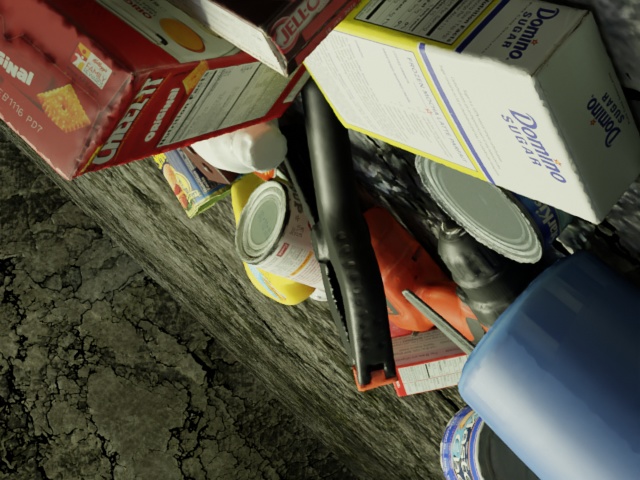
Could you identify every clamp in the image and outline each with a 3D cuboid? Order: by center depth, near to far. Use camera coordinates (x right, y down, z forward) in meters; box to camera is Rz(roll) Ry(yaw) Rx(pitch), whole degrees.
[{"bbox_3d":[0.010,-0.005,0.716,0.165,0.036,0.210,164,93,-81],"label":"clamp"}]

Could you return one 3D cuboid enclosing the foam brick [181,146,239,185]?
[{"bbox_3d":[-0.092,-0.093,0.897,0.078,0.051,0.053,48,167,-24],"label":"foam brick"}]

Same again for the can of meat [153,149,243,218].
[{"bbox_3d":[-0.116,-0.072,0.986,0.084,0.057,0.102,59,167,-2],"label":"can of meat"}]

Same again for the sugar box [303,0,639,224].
[{"bbox_3d":[0.060,-0.075,0.496,0.176,0.048,0.093,25,159,45],"label":"sugar box"}]

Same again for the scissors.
[{"bbox_3d":[0.121,0.097,0.708,0.201,0.016,0.096,38,168,-5],"label":"scissors"}]

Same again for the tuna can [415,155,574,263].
[{"bbox_3d":[0.094,-0.029,0.570,0.086,0.033,0.086,41,168,11],"label":"tuna can"}]

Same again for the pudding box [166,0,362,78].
[{"bbox_3d":[-0.026,-0.133,0.462,0.114,0.090,0.039,35,166,33],"label":"pudding box"}]

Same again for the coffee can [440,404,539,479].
[{"bbox_3d":[0.164,0.179,0.890,0.103,0.102,0.140,42,168,4],"label":"coffee can"}]

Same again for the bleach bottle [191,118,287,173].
[{"bbox_3d":[-0.101,-0.117,0.730,0.251,0.068,0.102,41,167,45],"label":"bleach bottle"}]

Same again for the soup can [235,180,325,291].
[{"bbox_3d":[-0.005,0.001,0.819,0.102,0.068,0.069,21,-178,-33],"label":"soup can"}]

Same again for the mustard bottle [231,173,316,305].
[{"bbox_3d":[-0.039,0.010,0.962,0.096,0.058,0.192,53,168,12],"label":"mustard bottle"}]

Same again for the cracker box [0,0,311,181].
[{"bbox_3d":[-0.109,-0.121,0.553,0.164,0.072,0.213,41,-154,10],"label":"cracker box"}]

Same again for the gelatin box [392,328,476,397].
[{"bbox_3d":[0.099,0.094,0.857,0.073,0.089,0.030,66,-168,-63],"label":"gelatin box"}]

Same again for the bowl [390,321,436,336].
[{"bbox_3d":[0.055,0.051,0.916,0.162,0.055,0.162,41,168,10],"label":"bowl"}]

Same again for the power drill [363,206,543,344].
[{"bbox_3d":[0.092,0.032,0.725,0.184,0.057,0.188,50,166,-32],"label":"power drill"}]

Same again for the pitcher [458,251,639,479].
[{"bbox_3d":[0.189,0.128,0.562,0.243,0.149,0.145,43,175,18],"label":"pitcher"}]
